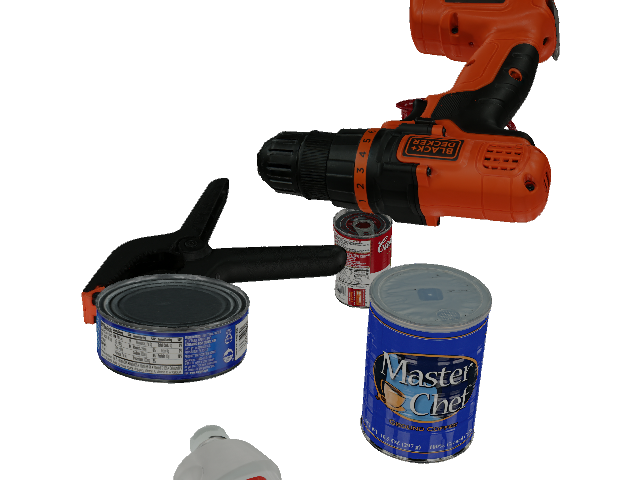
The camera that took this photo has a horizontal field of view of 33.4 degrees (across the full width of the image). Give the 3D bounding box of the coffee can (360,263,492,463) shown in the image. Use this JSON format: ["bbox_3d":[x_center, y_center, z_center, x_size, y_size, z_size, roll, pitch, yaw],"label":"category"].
[{"bbox_3d":[0.089,0.105,0.922,0.103,0.140,0.103,2,28,-1],"label":"coffee can"}]

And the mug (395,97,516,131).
[{"bbox_3d":[0.132,-0.092,1.029,0.117,0.081,0.093,1,15,12],"label":"mug"}]

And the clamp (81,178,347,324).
[{"bbox_3d":[-0.107,0.011,0.871,0.209,0.036,0.165,-20,38,-31],"label":"clamp"}]

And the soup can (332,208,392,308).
[{"bbox_3d":[0.049,0.020,1.241,0.068,0.102,0.068,-1,32,0],"label":"soup can"}]

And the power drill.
[{"bbox_3d":[0.069,-0.090,0.687,0.185,0.187,0.057,8,-37,21],"label":"power drill"}]

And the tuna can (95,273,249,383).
[{"bbox_3d":[-0.083,0.048,0.600,0.086,0.034,0.086,2,17,-1],"label":"tuna can"}]

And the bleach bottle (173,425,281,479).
[{"bbox_3d":[-0.057,0.216,0.718,0.102,0.068,0.251,-12,33,-13],"label":"bleach bottle"}]
